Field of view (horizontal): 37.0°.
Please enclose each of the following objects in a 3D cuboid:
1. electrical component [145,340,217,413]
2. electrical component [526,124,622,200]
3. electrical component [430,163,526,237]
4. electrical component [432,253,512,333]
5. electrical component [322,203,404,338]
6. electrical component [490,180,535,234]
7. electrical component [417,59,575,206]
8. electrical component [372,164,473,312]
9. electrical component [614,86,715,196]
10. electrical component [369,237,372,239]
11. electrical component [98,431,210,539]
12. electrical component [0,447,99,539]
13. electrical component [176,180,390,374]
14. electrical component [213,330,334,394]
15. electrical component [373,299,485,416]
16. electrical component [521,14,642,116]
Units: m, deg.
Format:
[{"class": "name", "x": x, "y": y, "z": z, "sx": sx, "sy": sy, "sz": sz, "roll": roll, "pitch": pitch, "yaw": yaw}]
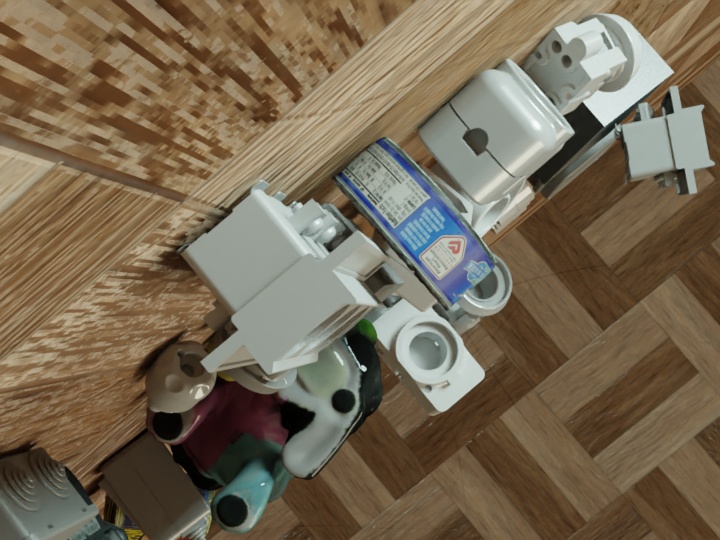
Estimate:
[{"class": "electrical component", "x": -0.106, "y": 0.065, "z": 0.611, "sx": 0.035, "sy": 0.035, "sz": 0.061, "roll": -35, "pitch": 175, "yaw": -40}, {"class": "electrical component", "x": 0.185, "y": -0.115, "z": 0.975, "sx": 0.078, "sy": 0.057, "sz": 0.113, "roll": -39, "pitch": 174, "yaw": -3}, {"class": "electrical component", "x": 0.070, "y": -0.058, "z": 0.767, "sx": 0.099, "sy": 0.064, "sz": 0.099, "roll": -41, "pitch": 161, "yaw": -17}, {"class": "electrical component", "x": 0.095, "y": 0.016, "z": 0.920, "sx": 0.078, "sy": 0.058, "sz": 0.057, "roll": -37, "pitch": 177, "yaw": -26}, {"class": "electrical component", "x": -0.017, "y": 0.002, "z": 0.578, "sx": 0.050, "sy": 0.055, "sz": 0.089, "roll": -40, "pitch": 174, "yaw": 7}, {"class": "electrical component", "x": 0.106, "y": -0.056, "z": 0.947, "sx": 0.074, "sy": 0.052, "sz": 0.138, "roll": -39, "pitch": 175, "yaw": 2}, {"class": "electrical component", "x": 0.078, "y": -0.076, "z": 0.595, "sx": 0.059, "sy": 0.053, "sz": 0.095, "roll": -41, "pitch": 174, "yaw": 17}, {"class": "electrical component", "x": 0.026, "y": -0.010, "z": 0.666, "sx": 0.076, "sy": 0.047, "sz": 0.083, "roll": -43, "pitch": -163, "yaw": 31}, {"class": "electrical component", "x": 0.234, "y": -0.095, "z": 0.838, "sx": 0.063, "sy": 0.078, "sz": 0.121, "roll": -11, "pitch": -179, "yaw": 13}, {"class": "electrical component", "x": 0.000, "y": 0.000, "z": 0.747, "sx": 0.048, "sy": 0.048, "sz": 0.062, "roll": -40, "pitch": -178, "yaw": 1}, {"class": "electrical component", "x": -0.162, "y": 0.184, "z": 0.866, "sx": 0.061, "sy": 0.096, "sz": 0.061, "roll": -36, "pitch": 173, "yaw": -14}, {"class": "electrical component", "x": -0.190, "y": 0.135, "z": 0.534, "sx": 0.100, "sy": 0.048, "sz": 0.100, "roll": -40, "pitch": 174, "yaw": 2}, {"class": "electrical component", "x": -0.031, "y": 0.005, "z": 0.470, "sx": 0.079, "sy": 0.063, "sz": 0.121, "roll": -40, "pitch": 174, "yaw": 3}, {"class": "electrical component", "x": -0.050, "y": 0.036, "z": 0.637, "sx": 0.057, "sy": 0.058, "sz": 0.078, "roll": -45, "pitch": 172, "yaw": 26}, {"class": "electrical component", "x": 0.052, "y": 0.068, "z": 0.869, "sx": 0.050, "sy": 0.089, "sz": 0.055, "roll": -39, "pitch": 174, "yaw": -12}, {"class": "electrical component", "x": 0.132, "y": -0.123, "z": 0.634, "sx": 0.055, "sy": 0.048, "sz": 0.066, "roll": -27, "pitch": 168, "yaw": -31}]
